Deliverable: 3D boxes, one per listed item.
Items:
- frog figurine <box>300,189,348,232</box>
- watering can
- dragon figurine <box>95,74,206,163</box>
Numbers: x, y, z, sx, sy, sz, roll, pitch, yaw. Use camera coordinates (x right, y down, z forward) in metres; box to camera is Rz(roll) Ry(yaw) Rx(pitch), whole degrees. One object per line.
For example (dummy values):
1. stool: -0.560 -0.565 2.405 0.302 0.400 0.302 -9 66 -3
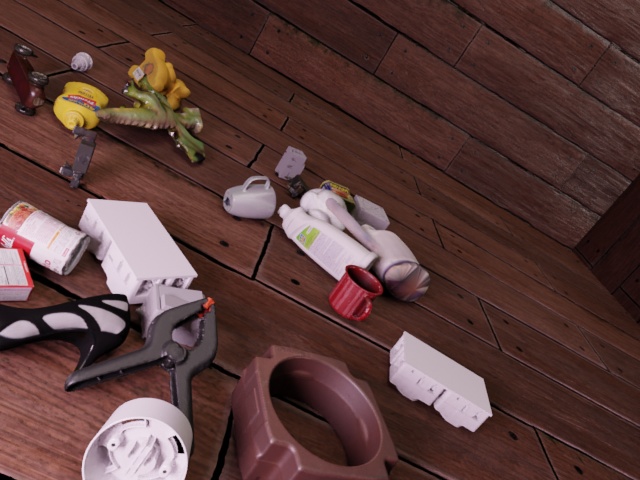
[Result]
1. frog figurine: 0.004 -0.066 1.309 0.137 0.122 0.160 53 11 -1
2. watering can: 0.153 0.031 1.288 0.343 0.103 0.229 33 17 -40
3. dragon figurine: -0.379 -0.280 1.272 0.241 0.120 0.418 35 22 -15
